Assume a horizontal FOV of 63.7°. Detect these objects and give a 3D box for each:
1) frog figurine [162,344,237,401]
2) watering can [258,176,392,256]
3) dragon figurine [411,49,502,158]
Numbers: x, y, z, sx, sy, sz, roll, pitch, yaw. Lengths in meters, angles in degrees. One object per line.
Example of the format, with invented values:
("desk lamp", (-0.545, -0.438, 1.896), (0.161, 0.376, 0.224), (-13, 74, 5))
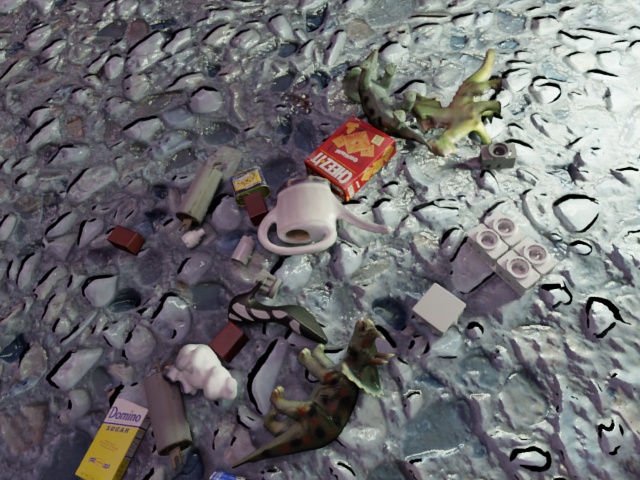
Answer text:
("frog figurine", (-0.251, 0.298, 1.164), (0.159, 0.135, 0.125), (-8, 28, 28))
("watering can", (0.004, -0.068, 1.357), (0.347, 0.229, 0.102), (-9, -33, 7))
("dragon figurine", (0.381, -0.391, 1.462), (0.243, 0.419, 0.119), (4, -30, 9))
